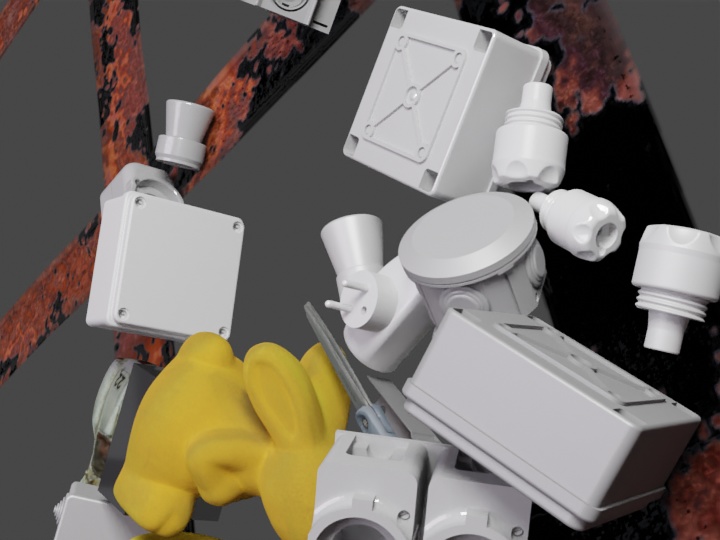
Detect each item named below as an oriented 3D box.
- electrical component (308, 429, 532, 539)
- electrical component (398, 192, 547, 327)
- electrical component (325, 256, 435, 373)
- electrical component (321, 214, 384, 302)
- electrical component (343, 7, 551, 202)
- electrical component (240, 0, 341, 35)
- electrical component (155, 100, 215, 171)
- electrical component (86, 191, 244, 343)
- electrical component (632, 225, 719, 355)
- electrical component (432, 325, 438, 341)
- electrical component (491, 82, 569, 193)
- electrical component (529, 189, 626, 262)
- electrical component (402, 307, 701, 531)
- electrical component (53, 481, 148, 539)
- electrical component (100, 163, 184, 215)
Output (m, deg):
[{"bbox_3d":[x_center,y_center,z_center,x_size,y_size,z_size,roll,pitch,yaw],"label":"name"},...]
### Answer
[{"bbox_3d":[0.027,0.186,0.550,0.105,0.060,0.186,6,100,9],"label":"electrical component"},{"bbox_3d":[0.067,-0.005,0.619,0.080,0.051,0.080,-17,32,11],"label":"electrical component"},{"bbox_3d":[0.014,0.022,0.682,0.077,0.079,0.043,-51,44,28],"label":"electrical component"},{"bbox_3d":[0.000,0.000,0.740,0.044,0.044,0.065,-33,59,41],"label":"electrical component"},{"bbox_3d":[0.053,-0.104,0.692,0.109,0.056,0.108,32,104,51],"label":"electrical component"},{"bbox_3d":[-0.041,-0.258,0.850,0.063,0.079,0.121,-116,47,-78],"label":"electrical component"},{"bbox_3d":[-0.159,-0.122,0.975,0.045,0.045,0.055,10,87,52],"label":"electrical component"},{"bbox_3d":[-0.158,0.001,0.882,0.056,0.109,0.108,-7,73,53],"label":"electrical component"},{"bbox_3d":[0.157,0.010,0.536,0.043,0.043,0.062,12,89,52],"label":"electrical component"},{"bbox_3d":[0.080,0.046,0.625,0.065,0.044,0.044,7,84,47],"label":"electrical component"},{"bbox_3d":[0.102,-0.079,0.634,0.043,0.043,0.062,-3,75,51],"label":"electrical component"},{"bbox_3d":[0.118,-0.029,0.605,0.061,0.035,0.035,36,107,52],"label":"electrical component"},{"bbox_3d":[0.094,0.068,0.521,0.109,0.109,0.056,33,103,30],"label":"electrical component"},{"bbox_3d":[-0.205,0.226,0.876,0.048,0.100,0.099,-153,79,-76],"label":"electrical component"},{"bbox_3d":[-0.201,-0.048,0.996,0.059,0.054,0.095,-39,50,37],"label":"electrical component"}]
